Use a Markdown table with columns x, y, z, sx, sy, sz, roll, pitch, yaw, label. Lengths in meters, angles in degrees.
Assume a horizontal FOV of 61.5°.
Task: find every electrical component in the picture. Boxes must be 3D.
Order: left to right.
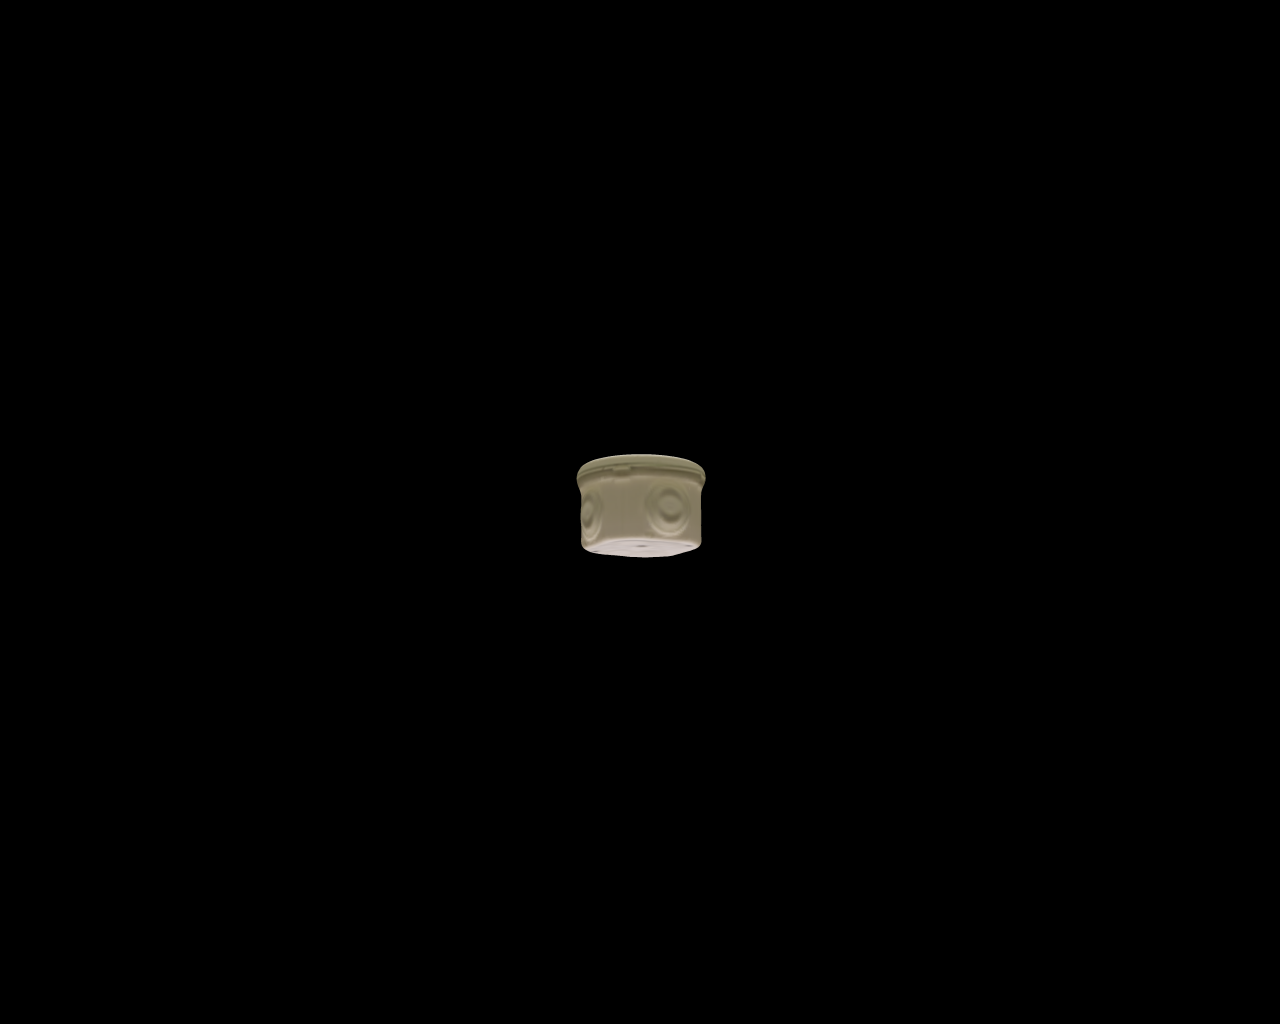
| x | y | z | sx | sy | sz | roll | pitch | yaw | label |
| --- | --- | --- | --- | --- | --- | --- | --- | --- | --- |
| 0.001 | -0.003 | 0.650 | 0.080 | 0.051 | 0.080 | 0 | -11 | 0 | electrical component |
